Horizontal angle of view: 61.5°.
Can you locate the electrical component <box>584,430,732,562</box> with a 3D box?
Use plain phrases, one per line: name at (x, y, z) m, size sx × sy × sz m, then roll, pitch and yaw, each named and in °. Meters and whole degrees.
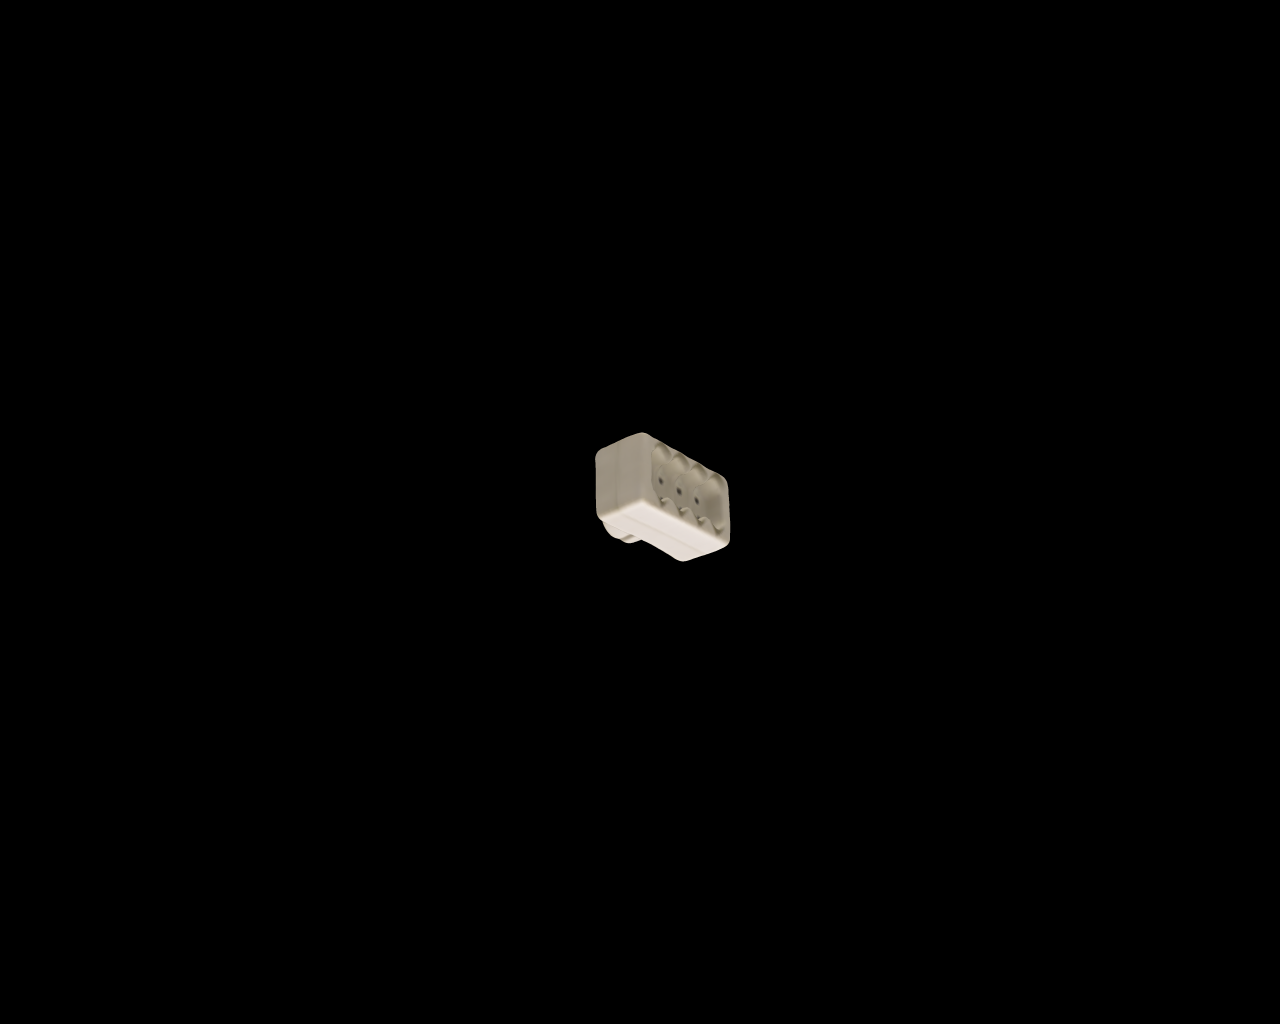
electrical component at (0.001, -0.003, 0.650) m, size 0.075 × 0.047 × 0.083 m, roll -21°, pitch -33°, yaw 36°
